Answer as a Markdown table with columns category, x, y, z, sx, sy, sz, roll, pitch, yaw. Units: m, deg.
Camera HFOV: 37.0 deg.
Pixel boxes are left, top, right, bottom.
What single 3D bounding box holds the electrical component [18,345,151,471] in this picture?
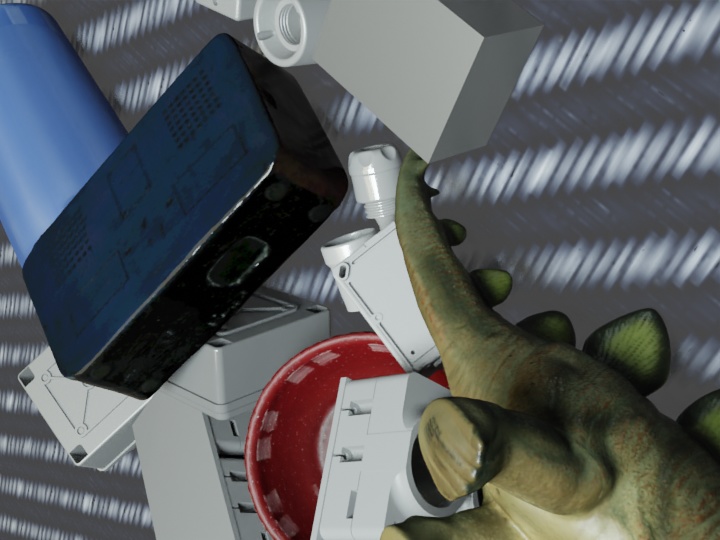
| category | x | y | z | sx | sy | sz | roll | pitch | yaw |
| --- | --- | --- | --- | --- | --- | --- | --- | --- | --- |
| electrical component | -0.224 | 0.100 | 0.943 | 0.109 | 0.056 | 0.108 | -43 | 68 | 4 |

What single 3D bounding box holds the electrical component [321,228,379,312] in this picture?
| category | x | y | z | sx | sy | sz | roll | pitch | yaw |
| --- | --- | --- | --- | --- | --- | --- | --- | --- | --- |
| electrical component | 0.000 | 0.000 | 0.713 | 0.040 | 0.040 | 0.046 | -8 | 105 | 49 |

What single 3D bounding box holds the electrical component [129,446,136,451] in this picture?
| category | x | y | z | sx | sy | sz | roll | pitch | yaw |
| --- | --- | --- | --- | --- | --- | --- | --- | --- | --- |
| electrical component | -0.217 | 0.137 | 1.000 | 0.045 | 0.045 | 0.055 | 52 | 136 | 18 |

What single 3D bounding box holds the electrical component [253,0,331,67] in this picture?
| category | x | y | z | sx | sy | sz | roll | pitch | yaw |
| --- | --- | --- | --- | --- | --- | --- | --- | --- | --- |
| electrical component | -0.034 | -0.156 | 0.677 | 0.055 | 0.047 | 0.055 | 21 | 121 | 41 |

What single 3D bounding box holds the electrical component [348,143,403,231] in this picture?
| category | x | y | z | sx | sy | sz | roll | pitch | yaw |
| --- | --- | --- | --- | --- | --- | --- | --- | --- | --- |
| electrical component | 0.014 | -0.048 | 0.680 | 0.035 | 0.035 | 0.061 | 2 | 110 | 47 |

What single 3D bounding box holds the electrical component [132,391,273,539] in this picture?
| category | x | y | z | sx | sy | sz | roll | pitch | yaw |
| --- | --- | --- | --- | --- | --- | --- | --- | --- | --- |
| electrical component | -0.113 | 0.170 | 0.838 | 0.105 | 0.060 | 0.186 | -51 | 45 | 34 |

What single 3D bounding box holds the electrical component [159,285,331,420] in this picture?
| category | x | y | z | sx | sy | sz | roll | pitch | yaw |
| --- | --- | --- | --- | --- | --- | --- | --- | --- | --- |
| electrical component | -0.093 | 0.054 | 0.783 | 0.109 | 0.109 | 0.056 | 17 | 115 | 43 |

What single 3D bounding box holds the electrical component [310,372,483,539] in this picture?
| category | x | y | z | sx | sy | sz | roll | pitch | yaw |
| --- | --- | --- | --- | --- | --- | --- | --- | --- | --- |
| electrical component | 0.031 | 0.160 | 0.578 | 0.060 | 0.105 | 0.186 | -13 | 57 | 43 |

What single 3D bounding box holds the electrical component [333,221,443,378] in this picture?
| category | x | y | z | sx | sy | sz | roll | pitch | yaw |
| --- | --- | --- | --- | --- | --- | --- | --- | --- | --- |
| electrical component | 0.039 | 0.022 | 0.652 | 0.062 | 0.061 | 0.096 | -38 | 75 | 3 |

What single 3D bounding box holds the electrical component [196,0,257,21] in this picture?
| category | x | y | z | sx | sy | sz | roll | pitch | yaw |
| --- | --- | --- | --- | --- | --- | --- | --- | --- | --- |
| electrical component | -0.092 | -0.207 | 0.696 | 0.047 | 0.076 | 0.083 | 31 | 127 | 35 |
